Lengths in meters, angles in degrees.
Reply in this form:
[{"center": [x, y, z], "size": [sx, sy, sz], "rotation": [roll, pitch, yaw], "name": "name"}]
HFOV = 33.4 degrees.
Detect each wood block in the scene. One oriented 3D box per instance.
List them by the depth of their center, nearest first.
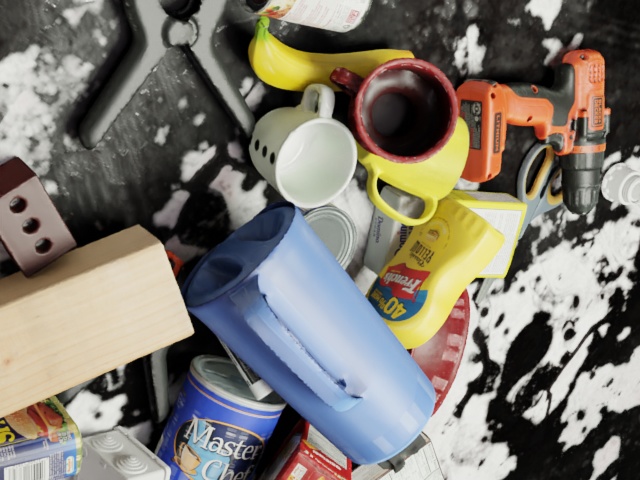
[{"center": [-0.225, 0.071, 0.905], "size": [0.205, 0.091, 0.090], "rotation": [-23, 109, -17], "name": "wood block"}]

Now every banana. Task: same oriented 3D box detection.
[{"center": [0.002, -0.162, 0.985], "size": [0.197, 0.070, 0.037], "rotation": [1, 70, -44], "name": "banana"}]

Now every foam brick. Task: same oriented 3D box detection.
[{"center": [-0.249, -0.020, 0.892], "size": [0.053, 0.051, 0.078], "rotation": [-35, 126, -15], "name": "foam brick"}]

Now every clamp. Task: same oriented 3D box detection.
[{"center": [-0.116, -0.175, 0.915], "size": [0.164, 0.036, 0.210], "rotation": [-1, 112, -33], "name": "clamp"}, {"center": [-0.163, 0.096, 1.012], "size": [0.120, 0.039, 0.171], "rotation": [30, 93, -42], "name": "clamp"}]

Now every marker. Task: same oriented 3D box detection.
[{"center": [-0.084, 0.095, 1.004], "size": [0.020, 0.020, 0.121], "rotation": [-33, 88, -17], "name": "marker"}]

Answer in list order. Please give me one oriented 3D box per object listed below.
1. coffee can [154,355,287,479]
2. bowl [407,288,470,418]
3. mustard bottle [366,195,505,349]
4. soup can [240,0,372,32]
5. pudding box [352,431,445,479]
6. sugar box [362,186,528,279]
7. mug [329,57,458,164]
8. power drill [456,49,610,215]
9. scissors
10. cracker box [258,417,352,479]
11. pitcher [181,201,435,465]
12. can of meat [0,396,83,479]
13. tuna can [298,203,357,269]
[{"center": [-0.105, 0.199, 1.058], "size": [0.102, 0.103, 0.140], "rotation": [16, 102, -37], "name": "coffee can"}, {"center": [0.107, 0.116, 1.166], "size": [0.161, 0.055, 0.162], "rotation": [-37, 135, -50], "name": "bowl"}, {"center": [0.096, 0.050, 1.070], "size": [0.058, 0.096, 0.191], "rotation": [34, 94, -39], "name": "mustard bottle"}, {"center": [-0.012, -0.225, 0.940], "size": [0.102, 0.069, 0.068], "rotation": [4, 109, -35], "name": "soup can"}, {"center": [0.091, 0.289, 1.273], "size": [0.113, 0.039, 0.090], "rotation": [-33, 126, -18], "name": "pudding box"}, {"center": [0.136, -0.007, 1.157], "size": [0.175, 0.048, 0.093], "rotation": [3, 110, -30], "name": "sugar box"}, {"center": [0.060, -0.121, 0.968], "size": [0.117, 0.081, 0.093], "rotation": [27, 90, -9], "name": "mug"}, {"center": [0.233, -0.109, 1.150], "size": [0.187, 0.057, 0.184], "rotation": [-10, 103, -32], "name": "power drill"}, {"center": [0.244, -0.017, 1.241], "size": [0.096, 0.016, 0.202], "rotation": [3, 110, -34], "name": "scissors"}, {"center": [-0.036, 0.275, 1.077], "size": [0.072, 0.213, 0.164], "rotation": [34, 91, 0], "name": "cracker box"}, {"center": [-0.003, 0.096, 0.970], "size": [0.242, 0.145, 0.149], "rotation": [49, 52, -19], "name": "pitcher"}, {"center": [-0.267, 0.177, 0.943], "size": [0.083, 0.102, 0.057], "rotation": [-9, 117, -32], "name": "can of meat"}, {"center": [-0.007, 0.001, 1.073], "size": [0.086, 0.034, 0.086], "rotation": [-14, 119, -28], "name": "tuna can"}]
